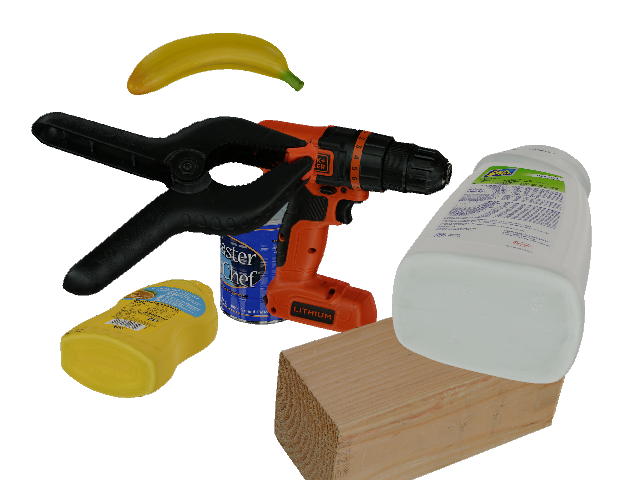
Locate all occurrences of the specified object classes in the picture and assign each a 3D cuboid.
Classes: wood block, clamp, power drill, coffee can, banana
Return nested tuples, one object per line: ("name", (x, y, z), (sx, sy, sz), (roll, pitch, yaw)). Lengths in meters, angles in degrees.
("wood block", (0.077, 0.116, 0.819), (0.205, 0.090, 0.091), (-15, 40, -26))
("clamp", (-0.090, -0.043, 0.648), (0.171, 0.120, 0.039), (-18, -17, -21))
("power drill", (0.021, -0.011, 0.967), (0.185, 0.188, 0.057), (12, 23, 19))
("coffee can", (-0.073, 0.017, 1.309), (0.103, 0.140, 0.103), (2, 26, -1))
("banana", (-0.111, -0.182, 1.089), (0.197, 0.070, 0.037), (-8, -40, -30))

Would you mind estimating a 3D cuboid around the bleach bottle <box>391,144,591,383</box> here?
("bleach bottle", (0.125, -0.006, 0.647), (0.103, 0.068, 0.250), (11, 25, 18))

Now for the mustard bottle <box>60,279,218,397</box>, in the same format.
("mustard bottle", (-0.149, 0.079, 0.985), (0.096, 0.058, 0.191), (10, 20, 19))
